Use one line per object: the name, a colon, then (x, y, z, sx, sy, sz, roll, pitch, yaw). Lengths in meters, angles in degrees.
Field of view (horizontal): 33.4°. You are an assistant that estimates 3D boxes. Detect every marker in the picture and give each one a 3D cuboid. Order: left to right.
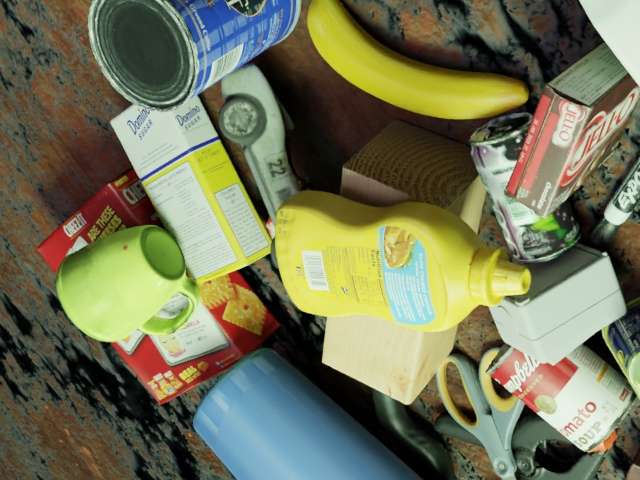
marker: (0.226, -0.038, 0.765, 0.020, 0.020, 0.121, 35, 135, 12)

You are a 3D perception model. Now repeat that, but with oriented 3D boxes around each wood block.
wood block: (0.068, 0.020, 0.875, 0.091, 0.090, 0.206, 24, 132, 22)

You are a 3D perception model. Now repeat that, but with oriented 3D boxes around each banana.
banana: (0.061, -0.134, 0.809, 0.198, 0.037, 0.070, 33, 135, 14)

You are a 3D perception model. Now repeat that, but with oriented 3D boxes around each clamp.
clamp: (0.068, 0.181, 1.024, 0.210, 0.036, 0.165, 47, 142, 0)
clamp: (0.188, 0.202, 0.947, 0.172, 0.039, 0.120, -14, 106, 44)

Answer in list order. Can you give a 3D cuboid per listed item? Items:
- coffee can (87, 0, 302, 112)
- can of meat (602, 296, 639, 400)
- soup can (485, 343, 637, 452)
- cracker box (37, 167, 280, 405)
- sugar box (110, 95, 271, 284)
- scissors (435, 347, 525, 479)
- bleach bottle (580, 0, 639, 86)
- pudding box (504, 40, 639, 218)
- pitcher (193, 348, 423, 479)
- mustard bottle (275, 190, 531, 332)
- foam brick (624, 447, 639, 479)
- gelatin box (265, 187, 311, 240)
coffee can: (-0.094, -0.173, 0.824, 0.103, 0.140, 0.103, 20, 130, 25)
can of meat: (0.257, 0.101, 0.782, 0.057, 0.084, 0.102, -30, 101, 12)
soup can: (0.194, 0.113, 0.862, 0.102, 0.068, 0.069, 39, 136, 7)
cracker box: (-0.166, 0.046, 1.084, 0.164, 0.072, 0.213, -32, 97, 44)
sugar box: (-0.117, -0.052, 0.978, 0.094, 0.048, 0.176, -21, 94, 49)
scissors: (0.169, 0.178, 0.917, 0.096, 0.016, 0.202, -43, 69, 35)
bleach bottle: (0.217, -0.125, 0.650, 0.251, 0.102, 0.068, 46, 137, 0)
pudding box: (0.174, -0.078, 0.709, 0.039, 0.113, 0.090, 32, 134, 19)
pitcher: (-0.002, 0.222, 1.002, 0.243, 0.144, 0.149, 43, 117, 16)
mustard bottle: (0.060, 0.018, 0.771, 0.192, 0.058, 0.096, 7, 119, 35)
foam brick: (0.288, 0.199, 0.863, 0.078, 0.051, 0.053, 25, 132, 21)
gelatin box: (-0.006, 0.001, 0.960, 0.089, 0.030, 0.073, 39, 136, 9)
